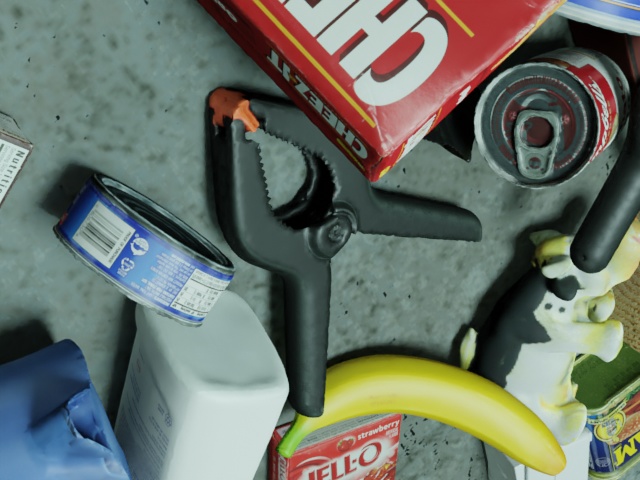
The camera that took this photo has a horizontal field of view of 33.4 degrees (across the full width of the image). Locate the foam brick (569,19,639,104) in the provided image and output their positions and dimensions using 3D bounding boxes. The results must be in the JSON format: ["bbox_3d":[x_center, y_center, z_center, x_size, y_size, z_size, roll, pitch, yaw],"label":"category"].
[{"bbox_3d":[0.194,-0.122,0.656,0.051,0.053,0.078,-39,134,-9],"label":"foam brick"}]

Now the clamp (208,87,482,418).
[{"bbox_3d":[-0.004,0.001,0.601,0.164,0.036,0.209,-52,132,-7],"label":"clamp"}]

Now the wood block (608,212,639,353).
[{"bbox_3d":[0.297,0.036,0.801,0.205,0.090,0.091,8,113,-38],"label":"wood block"}]

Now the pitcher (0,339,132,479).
[{"bbox_3d":[-0.210,0.149,0.501,0.242,0.145,0.149,-16,112,-22],"label":"pitcher"}]

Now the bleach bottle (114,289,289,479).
[{"bbox_3d":[-0.093,0.154,0.609,0.068,0.103,0.251,4,122,-30],"label":"bleach bottle"}]

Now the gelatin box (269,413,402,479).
[{"bbox_3d":[0.009,0.149,0.710,0.089,0.030,0.073,-15,124,-28],"label":"gelatin box"}]

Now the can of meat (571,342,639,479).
[{"bbox_3d":[0.235,0.125,0.836,0.102,0.058,0.084,-33,129,-14],"label":"can of meat"}]

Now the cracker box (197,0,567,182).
[{"bbox_3d":[0.046,-0.158,0.455,0.213,0.164,0.072,-43,176,-5],"label":"cracker box"}]

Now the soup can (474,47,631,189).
[{"bbox_3d":[0.135,-0.072,0.607,0.102,0.069,0.068,-30,140,-60],"label":"soup can"}]

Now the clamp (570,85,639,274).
[{"bbox_3d":[0.205,-0.068,0.626,0.120,0.039,0.172,-39,153,-46],"label":"clamp"}]

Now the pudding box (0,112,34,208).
[{"bbox_3d":[-0.193,-0.028,0.454,0.113,0.039,0.090,22,102,-43],"label":"pudding box"}]

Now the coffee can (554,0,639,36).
[{"bbox_3d":[0.153,-0.188,0.552,0.102,0.103,0.140,0,116,-35],"label":"coffee can"}]

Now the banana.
[{"bbox_3d":[0.068,0.111,0.689,0.197,0.037,0.069,7,86,-13],"label":"banana"}]

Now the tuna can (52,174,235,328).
[{"bbox_3d":[-0.084,0.004,0.517,0.086,0.086,0.034,32,94,-43],"label":"tuna can"}]
